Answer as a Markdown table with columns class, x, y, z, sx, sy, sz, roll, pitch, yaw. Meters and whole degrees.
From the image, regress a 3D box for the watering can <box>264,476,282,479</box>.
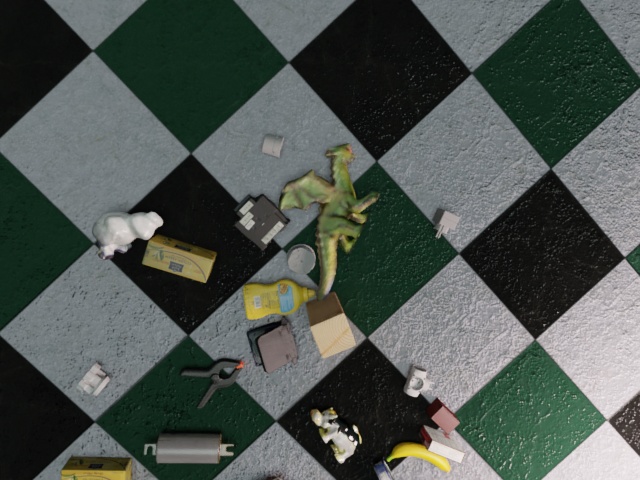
| class | x | y | z | sx | sy | sz | roll | pitch | yaw |
| --- | --- | --- | --- | --- | --- | --- | --- | --- | --- |
| watering can | -0.169 | 0.809 | 1.447 | 0.348 | 0.104 | 0.223 | -26 | 98 | -2 |

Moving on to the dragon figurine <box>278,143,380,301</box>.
| class | x | y | z | sx | sy | sz | roll | pitch | yaw |
| --- | --- | --- | --- | --- | --- | --- | --- | --- | --- |
| dragon figurine | 0.004 | -0.068 | 1.361 | 0.243 | 0.122 | 0.412 | 29 | 84 | -1 |

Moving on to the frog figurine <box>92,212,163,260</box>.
| class | x | y | z | sx | sy | sz | roll | pitch | yaw |
| --- | --- | --- | --- | --- | --- | --- | --- | --- | --- |
| frog figurine | -0.487 | -0.037 | 1.303 | 0.158 | 0.137 | 0.124 | -38 | 71 | 19 |
